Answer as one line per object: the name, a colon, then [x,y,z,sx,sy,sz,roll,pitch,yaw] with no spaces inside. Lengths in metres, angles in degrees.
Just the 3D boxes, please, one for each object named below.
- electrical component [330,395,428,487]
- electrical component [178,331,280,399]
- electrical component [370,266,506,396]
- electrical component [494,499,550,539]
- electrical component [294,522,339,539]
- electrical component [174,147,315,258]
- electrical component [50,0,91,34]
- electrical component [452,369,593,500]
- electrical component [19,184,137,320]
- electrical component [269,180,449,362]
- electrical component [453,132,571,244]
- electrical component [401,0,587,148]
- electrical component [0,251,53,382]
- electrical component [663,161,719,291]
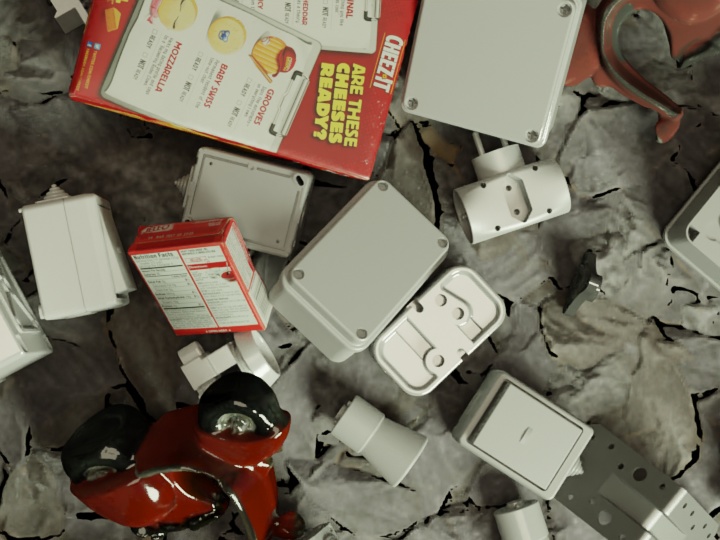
electrical component: [0.011,0.122,0.790,0.065,0.044,0.044,35,87,3]
electrical component: [-0.092,0.073,0.784,0.055,0.048,0.066,-31,90,4]
electrical component: [0.055,0.043,0.785,0.095,0.059,0.053,-43,91,-4]
electrical component: [0.124,0.202,0.794,0.044,0.044,0.065,-17,85,-4]
electrical component: [-0.042,0.220,0.765,0.080,0.080,0.051,-28,85,-4]
electrical component: [-0.086,-0.052,0.778,0.096,0.061,0.061,14,97,1]
electrical component: [-0.204,-0.213,0.787,0.064,0.042,0.081,-31,91,-5]
electrical component: [0.123,0.122,0.783,0.096,0.061,0.061,33,87,2]
electrical component: [-0.201,-0.016,0.771,0.061,0.062,0.096,-12,89,-3]
electrical component: [0.000,0.000,0.766,0.078,0.057,0.113,43,65,-1]
electrical component: [0.107,-0.068,0.799,0.077,0.043,0.079,-19,89,-4]
electrical component: [0.095,-0.156,0.765,0.109,0.056,0.108,17,116,12]
electrical component: [-0.269,0.024,0.743,0.056,0.109,0.108,-28,90,-6]
electrical component: [0.291,-0.043,0.802,0.078,0.057,0.113,40,87,-1]
